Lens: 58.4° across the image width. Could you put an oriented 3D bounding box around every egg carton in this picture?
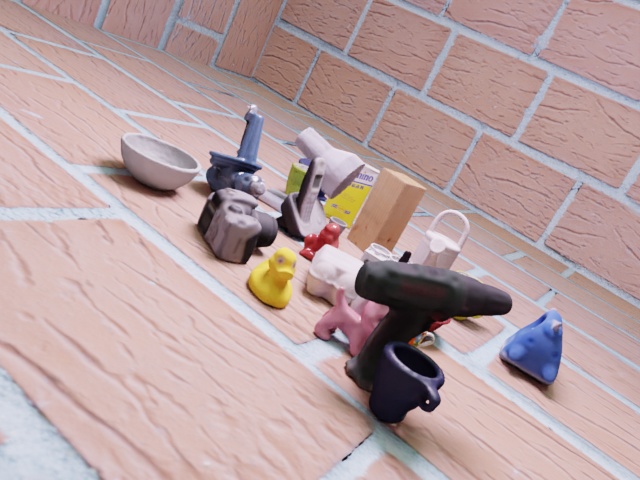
[{"bbox_3d":[0.030,0.067,1.086,0.107,0.069,0.150,27,17,-3],"label":"egg carton"}]

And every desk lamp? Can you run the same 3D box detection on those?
[{"bbox_3d":[-0.020,-0.152,1.408,0.203,0.213,0.118,31,17,12],"label":"desk lamp"}]

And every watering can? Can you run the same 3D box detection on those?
[{"bbox_3d":[0.302,0.018,1.433,0.101,0.194,0.173,25,17,-6],"label":"watering can"}]

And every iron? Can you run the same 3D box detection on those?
[{"bbox_3d":[0.476,0.206,1.235,0.118,0.141,0.259,31,17,14],"label":"iron"}]

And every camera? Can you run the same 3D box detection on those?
[{"bbox_3d":[-0.138,-0.029,1.059,0.137,0.101,0.142,15,21,-36],"label":"camera"}]

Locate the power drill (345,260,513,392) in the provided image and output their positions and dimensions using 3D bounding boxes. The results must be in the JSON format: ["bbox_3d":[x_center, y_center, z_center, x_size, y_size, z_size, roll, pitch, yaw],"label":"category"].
[{"bbox_3d":[0.138,0.128,0.834,0.230,0.208,0.075,23,17,-15],"label":"power drill"}]

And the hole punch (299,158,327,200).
[{"bbox_3d":[-0.019,-0.182,1.708,0.109,0.091,0.100,15,21,-36],"label":"hole punch"}]

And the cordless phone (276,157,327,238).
[{"bbox_3d":[-0.013,-0.099,1.311,0.094,0.185,0.148,33,18,18],"label":"cordless phone"}]

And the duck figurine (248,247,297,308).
[{"bbox_3d":[-0.070,0.051,0.952,0.078,0.086,0.104,20,18,-24],"label":"duck figurine"}]

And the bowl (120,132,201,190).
[{"bbox_3d":[-0.331,-0.149,1.162,0.167,0.074,0.167,25,17,-8],"label":"bowl"}]

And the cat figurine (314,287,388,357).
[{"bbox_3d":[0.073,0.122,0.908,0.127,0.117,0.067,29,17,4],"label":"cat figurine"}]

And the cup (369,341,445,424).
[{"bbox_3d":[0.112,0.205,0.761,0.092,0.095,0.117,18,19,-27],"label":"cup"}]

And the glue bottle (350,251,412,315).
[{"bbox_3d":[0.105,0.091,0.952,0.078,0.173,0.037,22,18,-18],"label":"glue bottle"}]

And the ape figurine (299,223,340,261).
[{"bbox_3d":[0.011,0.004,1.204,0.076,0.092,0.077,13,22,-39],"label":"ape figurine"}]

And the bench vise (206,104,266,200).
[{"bbox_3d":[-0.154,-0.173,1.253,0.206,0.219,0.122,37,19,29],"label":"bench vise"}]
